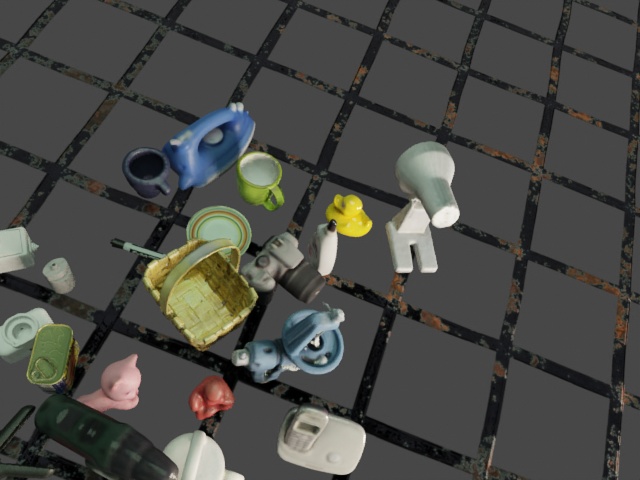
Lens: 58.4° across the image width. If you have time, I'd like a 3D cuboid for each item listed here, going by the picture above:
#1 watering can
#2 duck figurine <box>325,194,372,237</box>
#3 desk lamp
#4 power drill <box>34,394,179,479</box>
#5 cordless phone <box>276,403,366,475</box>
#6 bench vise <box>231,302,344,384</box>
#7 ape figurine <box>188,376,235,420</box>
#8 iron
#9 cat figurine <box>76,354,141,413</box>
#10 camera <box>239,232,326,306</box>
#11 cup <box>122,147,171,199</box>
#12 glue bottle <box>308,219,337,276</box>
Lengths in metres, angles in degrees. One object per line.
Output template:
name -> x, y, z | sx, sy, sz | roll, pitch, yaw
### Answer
watering can -> -0.205, 0.351, 0.881 | 0.173, 0.194, 0.101 | -4, 63, -14
duck figurine -> 0.067, -0.060, 1.225 | 0.104, 0.086, 0.077 | 30, 60, 5
desk lamp -> 0.217, -0.066, 1.187 | 0.118, 0.213, 0.203 | -2, 62, -13
power drill -> -0.312, 0.317, 0.868 | 0.229, 0.208, 0.076 | 27, 60, 3
cordless phone -> 0.010, 0.322, 0.949 | 0.147, 0.185, 0.094 | 14, 60, -4
bench vise -> -0.039, 0.187, 0.991 | 0.208, 0.219, 0.121 | -27, 70, -23
ape figurine -> -0.185, 0.268, 0.990 | 0.078, 0.092, 0.076 | 16, 60, -3
iron -> -0.227, -0.226, 1.219 | 0.118, 0.141, 0.259 | 41, 62, 11
cat figurine -> -0.349, 0.250, 0.949 | 0.128, 0.117, 0.067 | -31, 72, -25
camera -> -0.066, 0.068, 1.119 | 0.136, 0.101, 0.143 | 39, 61, 10
cup -> -0.341, -0.119, 1.163 | 0.117, 0.095, 0.092 | 44, 62, 13
glue bottle -> 0.010, 0.004, 1.128 | 0.037, 0.173, 0.078 | -11, 65, -17
